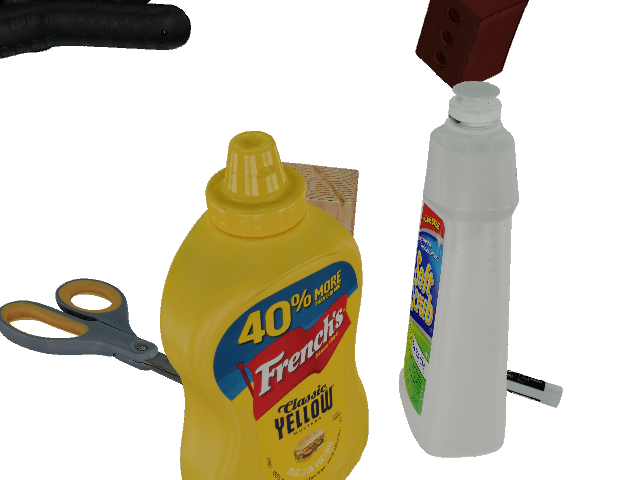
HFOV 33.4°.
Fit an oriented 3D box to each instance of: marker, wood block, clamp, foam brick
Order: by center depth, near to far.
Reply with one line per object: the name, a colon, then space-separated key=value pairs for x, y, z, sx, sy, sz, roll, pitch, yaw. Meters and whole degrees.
clamp: x=-0.165 y=-0.134 z=0.628 sx=0.171 sy=0.039 sz=0.120 roll=-3 pitch=22 yaw=-9
foam brick: x=0.113 y=-0.162 z=0.808 sx=0.051 sy=0.053 sz=0.078 roll=-29 pitch=-27 yaw=-27
marker: x=0.148 y=0.116 z=0.922 sx=0.121 sy=0.020 sz=0.020 roll=18 pitch=2 yaw=6
wood block: x=-0.013 y=0.032 z=1.133 sx=0.090 sy=0.206 sz=0.090 roll=6 pitch=26 yaw=3

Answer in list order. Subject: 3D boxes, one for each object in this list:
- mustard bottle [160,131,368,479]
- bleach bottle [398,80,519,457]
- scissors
mustard bottle: x=-0.023 y=0.039 z=0.473 sx=0.096 sy=0.192 sz=0.058 roll=-26 pitch=41 yaw=-29
bleach bottle: x=0.092 y=0.016 z=0.696 sx=0.068 sy=0.251 sz=0.102 roll=-3 pitch=30 yaw=-5
scissors: x=-0.118 y=0.065 z=0.717 sx=0.202 sy=0.016 sz=0.096 roll=12 pitch=28 yaw=13
